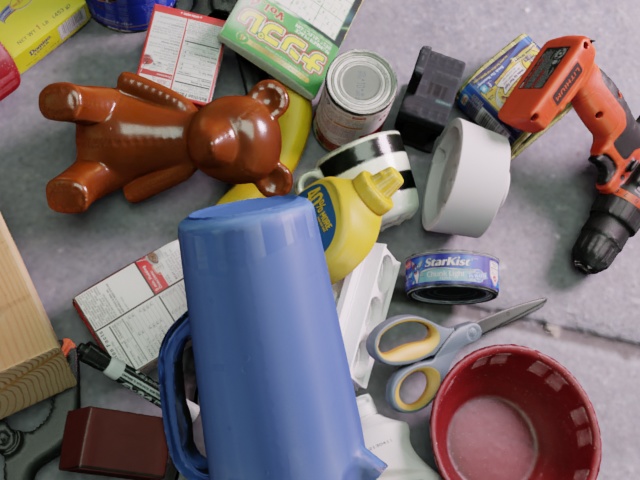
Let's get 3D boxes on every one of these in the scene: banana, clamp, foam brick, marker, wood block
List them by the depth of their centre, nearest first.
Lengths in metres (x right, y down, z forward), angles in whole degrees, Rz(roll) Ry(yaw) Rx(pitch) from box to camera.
[{"bbox_3d":[-0.173,0.172,0.898,0.078,0.053,0.051,15,70,-31],"label":"foam brick"},{"bbox_3d":[-0.292,0.039,0.902,0.090,0.090,0.206,-24,66,-14],"label":"wood block"},{"bbox_3d":[-0.279,0.172,0.908,0.164,0.036,0.210,24,70,0],"label":"clamp"},{"bbox_3d":[-0.156,0.122,0.914,0.121,0.020,0.020,35,70,-22],"label":"marker"},{"bbox_3d":[-0.050,-0.090,1.014,0.069,0.037,0.198,17,75,-4],"label":"banana"},{"bbox_3d":[-0.104,-0.224,1.050,0.120,0.039,0.171,11,74,-8],"label":"clamp"}]

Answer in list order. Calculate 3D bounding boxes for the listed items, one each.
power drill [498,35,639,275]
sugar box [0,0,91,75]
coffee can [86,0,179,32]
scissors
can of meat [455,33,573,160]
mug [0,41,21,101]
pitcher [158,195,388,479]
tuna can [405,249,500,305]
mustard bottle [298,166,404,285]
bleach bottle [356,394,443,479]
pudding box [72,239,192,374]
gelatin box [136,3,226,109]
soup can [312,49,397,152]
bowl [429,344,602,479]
[{"bbox_3d":[0.252,-0.084,1.001,0.187,0.057,0.184,40,76,-27],"label":"power drill"},{"bbox_3d":[-0.314,-0.254,1.031,0.093,0.048,0.176,-42,83,-14],"label":"sugar box"},{"bbox_3d":[-0.182,-0.274,1.002,0.102,0.140,0.103,2,73,-6],"label":"coffee can"},{"bbox_3d":[0.129,0.104,0.969,0.201,0.016,0.096,-1,93,-30],"label":"scissors"},{"bbox_3d":[0.195,-0.142,1.048,0.102,0.057,0.084,-39,79,-16],"label":"can of meat"},{"bbox_3d":[-0.338,-0.156,0.984,0.081,0.093,0.117,-43,46,-21],"label":"mug"},{"bbox_3d":[-0.050,0.093,0.847,0.149,0.145,0.243,-12,99,-19],"label":"pitcher"},{"bbox_3d":[0.120,0.035,0.970,0.086,0.086,0.034,4,75,-5],"label":"tuna can"},{"bbox_3d":[-0.006,0.001,0.925,0.192,0.058,0.096,-38,41,17],"label":"mustard bottle"},{"bbox_3d":[0.089,0.249,0.914,0.102,0.068,0.251,-21,74,-15],"label":"bleach bottle"},{"bbox_3d":[-0.151,0.063,0.956,0.113,0.039,0.090,-31,82,-11],"label":"pudding box"},{"bbox_3d":[-0.130,-0.170,1.007,0.073,0.030,0.089,13,81,-2],"label":"gelatin box"},{"bbox_3d":[0.031,-0.127,1.001,0.068,0.102,0.068,2,72,-6],"label":"soup can"},{"bbox_3d":[0.163,0.176,0.940,0.162,0.055,0.162,5,70,-15],"label":"bowl"}]
